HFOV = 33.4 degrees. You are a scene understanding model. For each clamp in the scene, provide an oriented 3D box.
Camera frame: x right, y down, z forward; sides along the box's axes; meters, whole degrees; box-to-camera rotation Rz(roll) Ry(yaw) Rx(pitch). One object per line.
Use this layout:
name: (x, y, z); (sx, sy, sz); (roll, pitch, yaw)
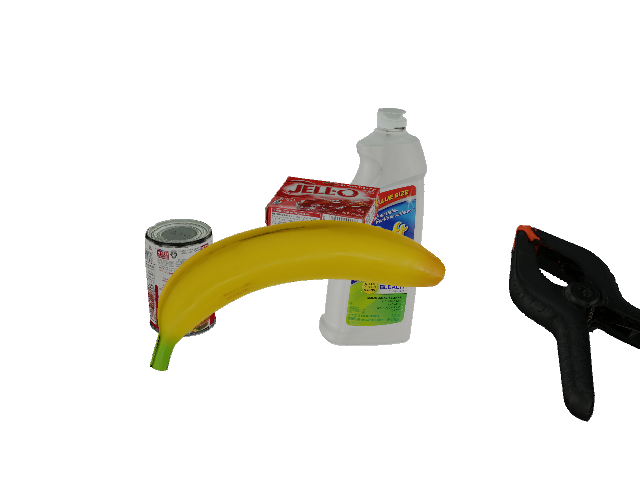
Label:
clamp: (0.198, 0.051, 0.761); (0.120, 0.039, 0.171); (-4, 45, -20)

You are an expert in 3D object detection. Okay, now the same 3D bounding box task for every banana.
banana: (-0.020, 0.021, 0.670); (0.197, 0.069, 0.037); (-16, 29, -6)

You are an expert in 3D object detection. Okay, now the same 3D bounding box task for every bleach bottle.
bleach bottle: (0.058, -0.015, 1.136); (0.102, 0.251, 0.068); (0, 18, -13)

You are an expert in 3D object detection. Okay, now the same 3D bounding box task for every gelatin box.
gelatin box: (0.003, -0.028, 0.951); (0.089, 0.030, 0.073); (8, 25, 12)

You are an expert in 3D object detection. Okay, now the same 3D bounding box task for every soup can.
soup can: (-0.141, 0.037, 1.078); (0.068, 0.102, 0.068); (0, 23, 0)
